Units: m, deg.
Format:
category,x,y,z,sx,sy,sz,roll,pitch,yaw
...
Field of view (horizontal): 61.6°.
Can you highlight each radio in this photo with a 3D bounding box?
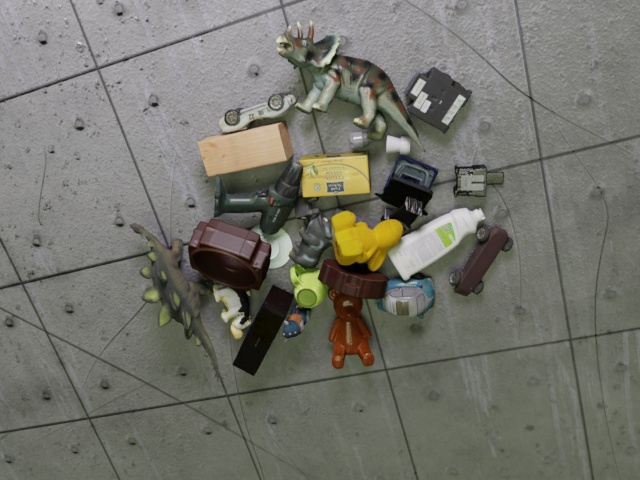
category,x,y,z,sx,sy,sz,roll,pitch,yaw
radio,-0.154,0.244,1.476,0.073,0.131,0.229,28,112,-3

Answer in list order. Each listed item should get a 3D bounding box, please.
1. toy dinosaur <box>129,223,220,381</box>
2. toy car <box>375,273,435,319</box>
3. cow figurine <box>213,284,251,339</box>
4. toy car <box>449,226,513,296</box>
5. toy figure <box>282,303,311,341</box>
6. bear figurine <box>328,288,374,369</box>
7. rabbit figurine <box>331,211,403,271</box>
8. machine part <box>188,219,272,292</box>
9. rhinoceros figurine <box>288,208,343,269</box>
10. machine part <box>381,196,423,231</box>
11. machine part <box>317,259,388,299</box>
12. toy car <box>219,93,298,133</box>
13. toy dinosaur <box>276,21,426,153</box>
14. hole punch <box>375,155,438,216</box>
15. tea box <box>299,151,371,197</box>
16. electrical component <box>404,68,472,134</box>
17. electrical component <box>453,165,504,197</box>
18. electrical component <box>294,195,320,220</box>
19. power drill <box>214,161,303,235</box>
category,x,y,z,sx,sy,sz,roll,pitch,yaw
toy dinosaur,-0.376,0.157,1.444,0.105,0.198,0.471,-28,102,20
toy car,0.221,0.153,1.400,0.162,0.103,0.109,-2,109,8
cow figurine,-0.230,0.191,1.504,0.098,0.068,0.167,-21,108,-6
toy car,0.404,0.053,1.361,0.089,0.053,0.202,18,115,-20
toy figure,-0.062,0.215,1.439,0.058,0.154,0.064,-23,104,19
bear figurine,0.082,0.227,1.438,0.120,0.132,0.195,-3,116,-1
rabbit figurine,0.122,0.008,1.316,0.173,0.122,0.162,-18,140,-6
machine part,-0.233,0.046,1.388,0.201,0.087,0.201,19,147,2
rhinoceros figurine,-0.003,-0.004,1.392,0.112,0.073,0.190,33,112,-3
machine part,0.204,-0.060,1.320,0.084,0.039,0.139,33,154,-6
machine part,0.085,0.095,1.360,0.179,0.179,0.056,16,101,3
toy car,-0.149,-0.308,1.301,0.202,0.073,0.056,-15,104,14
toy dinosaur,0.082,-0.352,1.229,0.405,0.131,0.192,20,93,-12
hole punch,0.218,-0.133,1.311,0.142,0.092,0.115,19,150,-2
tea box,0.039,-0.163,1.329,0.170,0.068,0.098,-4,109,10
electrical component,0.264,-0.328,1.238,0.134,0.058,0.115,33,110,-4
electrical component,0.383,-0.142,1.295,0.119,0.048,0.074,4,111,9
electrical component,-0.043,-0.082,1.375,0.094,0.021,0.063,-12,71,30
power drill,-0.159,-0.113,1.328,0.207,0.086,0.231,0,138,-16
